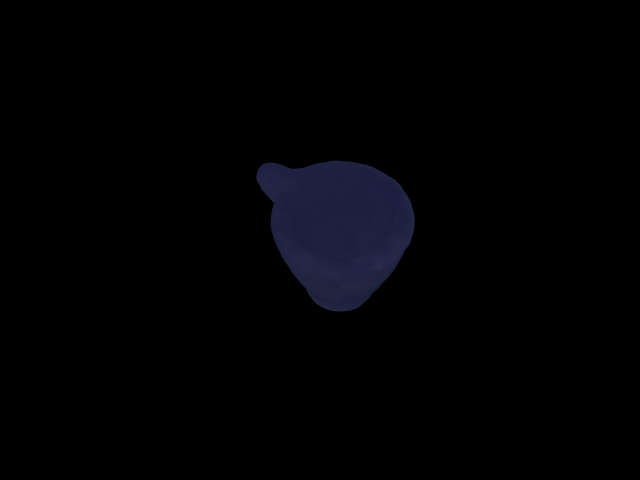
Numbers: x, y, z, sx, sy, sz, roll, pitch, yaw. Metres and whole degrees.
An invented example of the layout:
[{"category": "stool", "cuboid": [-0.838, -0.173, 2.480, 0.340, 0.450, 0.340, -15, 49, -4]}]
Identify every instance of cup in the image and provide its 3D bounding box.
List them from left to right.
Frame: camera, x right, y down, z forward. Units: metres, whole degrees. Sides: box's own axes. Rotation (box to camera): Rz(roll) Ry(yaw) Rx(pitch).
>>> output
[{"category": "cup", "cuboid": [0.004, 0.001, 0.400, 0.117, 0.095, 0.092, 33, 61, 21]}]
